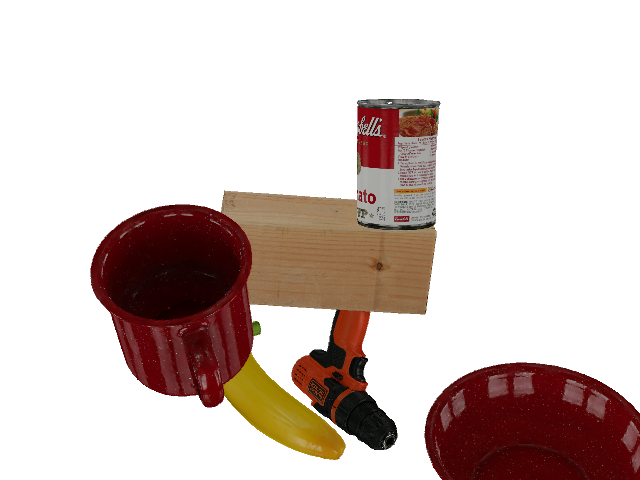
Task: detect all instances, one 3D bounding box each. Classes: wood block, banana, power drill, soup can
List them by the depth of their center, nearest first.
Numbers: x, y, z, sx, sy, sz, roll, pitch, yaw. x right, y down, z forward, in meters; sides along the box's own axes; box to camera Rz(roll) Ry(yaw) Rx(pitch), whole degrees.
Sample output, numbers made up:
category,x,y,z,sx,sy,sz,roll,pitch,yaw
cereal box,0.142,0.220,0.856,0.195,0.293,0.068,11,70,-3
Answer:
category,x,y,z,sx,sy,sz,roll,pitch,yaw
banana,-0.048,0.111,0.848,0.069,0.037,0.198,-7,29,-22
soup can,0.064,-0.064,0.881,0.068,0.102,0.068,0,11,0
wood block,0.002,0.012,1.061,0.206,0.091,0.090,4,20,-4
power drill,0.050,0.130,1.250,0.057,0.188,0.185,13,13,-41

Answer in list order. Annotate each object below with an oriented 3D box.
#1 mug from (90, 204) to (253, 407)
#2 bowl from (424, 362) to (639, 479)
category,x,y,z,sx,sy,sz,roll,pitch,yaw
mug,-0.079,0.047,0.630,0.093,0.081,0.117,-19,49,-13
bowl,0.155,0.160,0.766,0.162,0.055,0.162,-1,36,0
